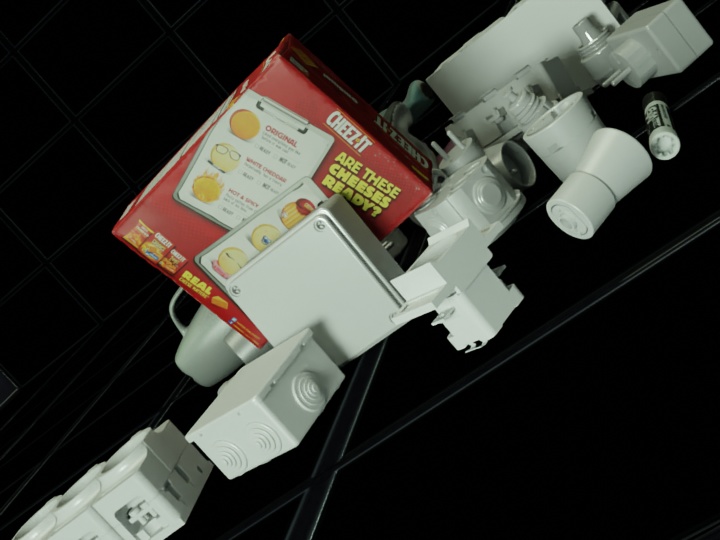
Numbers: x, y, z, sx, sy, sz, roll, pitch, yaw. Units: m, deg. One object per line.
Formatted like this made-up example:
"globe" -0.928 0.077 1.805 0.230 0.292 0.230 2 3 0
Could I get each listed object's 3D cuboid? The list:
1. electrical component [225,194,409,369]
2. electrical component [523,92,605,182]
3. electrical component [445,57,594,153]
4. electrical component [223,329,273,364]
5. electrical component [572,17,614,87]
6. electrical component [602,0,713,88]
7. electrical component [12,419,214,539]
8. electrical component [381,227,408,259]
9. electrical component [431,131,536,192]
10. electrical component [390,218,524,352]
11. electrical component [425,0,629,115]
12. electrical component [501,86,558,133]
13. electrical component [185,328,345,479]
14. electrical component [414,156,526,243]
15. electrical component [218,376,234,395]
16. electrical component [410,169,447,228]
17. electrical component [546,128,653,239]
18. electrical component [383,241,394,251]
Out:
"electrical component" -0.028 0.016 0.837 0.109 0.108 0.056 -36 8 23
"electrical component" 0.160 -0.099 0.813 0.055 0.047 0.055 -39 10 8
"electrical component" 0.141 -0.137 0.977 0.121 0.063 0.079 -32 -3 40
"electrical component" -0.097 0.067 1.027 0.047 0.055 0.055 -45 10 -4
"electrical component" 0.222 -0.205 0.997 0.043 0.062 0.043 -39 10 8
"electrical component" 0.231 -0.175 0.882 0.076 0.047 0.083 -42 10 -4
"electrical component" -0.199 0.191 0.841 0.150 0.061 0.089 -37 10 17
"electrical component" -0.028 -0.013 1.058 0.138 0.073 0.052 -39 10 10
"electrical component" 0.094 -0.084 0.903 0.077 0.079 0.044 -32 20 40
"electrical component" 0.062 0.011 0.654 0.081 0.063 0.042 -47 11 -34
"electrical component" 0.175 -0.211 1.075 0.186 0.105 0.060 -34 12 31
"electrical component" 0.150 -0.124 0.888 0.040 0.078 0.040 -49 16 19
"electrical component" -0.067 0.100 0.789 0.100 0.048 0.099 -32 13 39
"electrical component" 0.087 -0.048 0.850 0.080 0.051 0.080 -39 10 8
"electrical component" -0.090 0.098 0.922 0.061 0.035 0.035 -38 10 -1
"electrical component" 0.068 -0.068 1.000 0.055 0.055 0.047 -39 7 8
"electrical component" 0.148 -0.052 0.677 0.065 0.044 0.044 -49 12 -19
"electrical component" 0.000 0.000 0.974 0.077 0.047 0.066 -42 10 -6
